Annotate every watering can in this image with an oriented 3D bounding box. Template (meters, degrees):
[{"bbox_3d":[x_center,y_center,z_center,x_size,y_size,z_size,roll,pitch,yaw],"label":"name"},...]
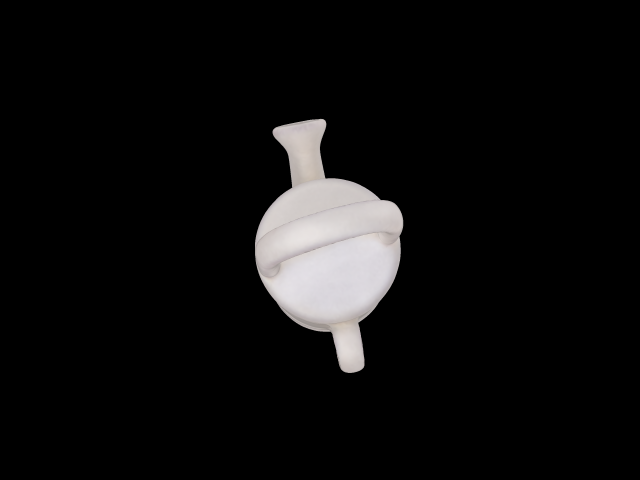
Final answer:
[{"bbox_3d":[0.001,0.002,0.400,0.101,0.194,0.173,-34,80,-6],"label":"watering can"}]
